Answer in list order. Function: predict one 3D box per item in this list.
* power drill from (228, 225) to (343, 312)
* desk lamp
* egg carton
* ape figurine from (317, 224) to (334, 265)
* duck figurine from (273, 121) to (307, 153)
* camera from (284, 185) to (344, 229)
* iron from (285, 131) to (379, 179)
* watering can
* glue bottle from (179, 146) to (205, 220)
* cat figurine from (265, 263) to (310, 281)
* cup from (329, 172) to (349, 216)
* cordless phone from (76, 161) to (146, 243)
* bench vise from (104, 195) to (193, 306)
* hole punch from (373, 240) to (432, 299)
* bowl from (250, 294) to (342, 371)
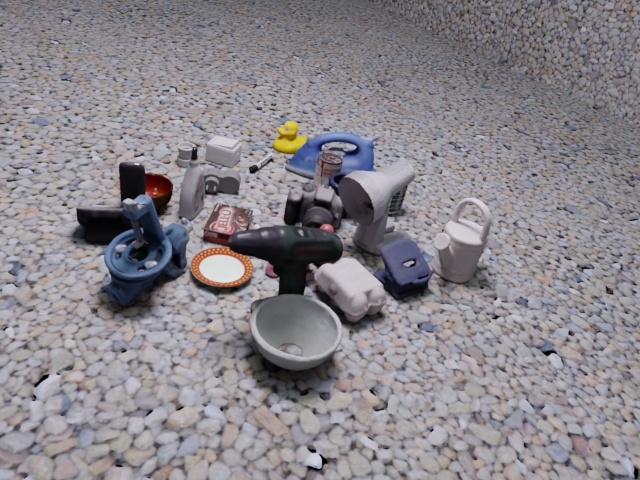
[{"bbox_3d":[-0.070,0.060,1.071,0.230,0.208,0.075,-10,40,-29],"label":"power drill"},{"bbox_3d":[0.135,-0.078,1.328,0.204,0.213,0.117,-20,46,-38],"label":"desk lamp"},{"bbox_3d":[0.061,0.100,1.179,0.107,0.069,0.150,-17,44,-35],"label":"egg carton"},{"bbox_3d":[0.012,0.005,1.279,0.077,0.092,0.076,14,35,3],"label":"ape figurine"},{"bbox_3d":[-0.085,-0.310,1.699,0.105,0.086,0.077,-4,38,-22],"label":"duck figurine"},{"bbox_3d":[-0.016,-0.067,1.364,0.143,0.101,0.137,13,35,1],"label":"camera"},{"bbox_3d":[0.039,-0.243,1.595,0.258,0.141,0.118,5,35,-10],"label":"iron"},{"bbox_3d":[0.325,-0.003,1.299,0.100,0.194,0.173,25,37,18],"label":"watering can"},{"bbox_3d":[-0.289,-0.135,1.309,0.037,0.173,0.078,17,35,8],"label":"glue bottle"},{"bbox_3d":[-0.046,0.022,1.213,0.128,0.118,0.067,7,35,-7],"label":"cat figurine"},{"bbox_3d":[0.071,-0.115,1.464,0.118,0.095,0.091,-17,44,-36],"label":"cup"},{"bbox_3d":[-0.428,-0.089,1.189,0.148,0.185,0.094,-1,37,-18],"label":"cordless phone"},{"bbox_3d":[-0.325,-0.009,1.078,0.121,0.220,0.207,15,35,3],"label":"bench vise"},{"bbox_3d":[0.188,0.062,1.254,0.109,0.091,0.100,-15,43,-34],"label":"hole punch"},{"bbox_3d":[-0.047,0.177,1.031,0.167,0.075,0.167,9,35,-6],"label":"bowl"}]
